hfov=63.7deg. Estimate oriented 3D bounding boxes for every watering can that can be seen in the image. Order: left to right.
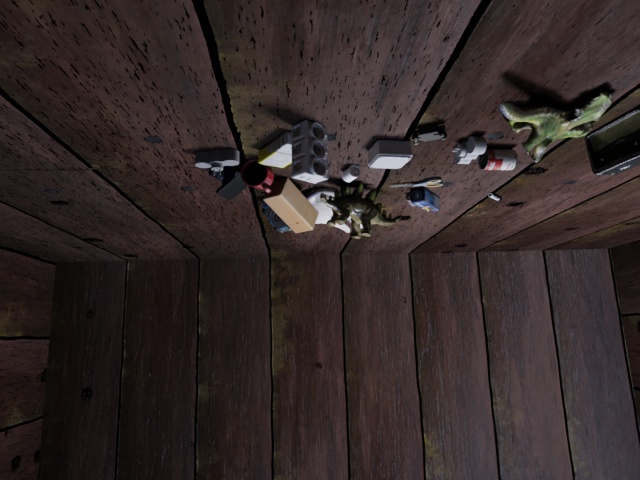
[{"bbox_3d":[0.007,-0.108,2.141,0.224,0.106,0.340,-5,149,11],"label":"watering can"}]

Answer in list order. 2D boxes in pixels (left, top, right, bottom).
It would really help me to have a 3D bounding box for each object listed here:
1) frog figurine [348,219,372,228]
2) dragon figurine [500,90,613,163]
[{"bbox_3d":[0.158,-0.108,2.233,0.138,0.122,0.160,13,-169,37],"label":"frog figurine"},{"bbox_3d":[0.612,-0.321,1.314,0.240,0.124,0.408,-27,161,24],"label":"dragon figurine"}]
